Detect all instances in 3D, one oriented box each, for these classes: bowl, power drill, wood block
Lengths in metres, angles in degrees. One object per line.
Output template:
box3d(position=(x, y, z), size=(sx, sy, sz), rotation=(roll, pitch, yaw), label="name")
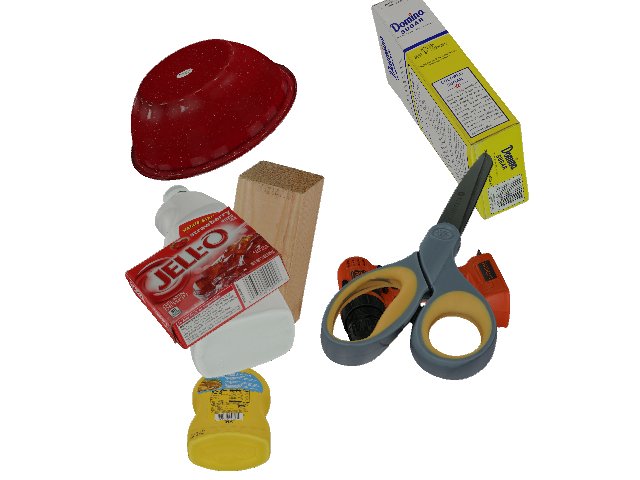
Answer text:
box3d(position=(-0.104, -0.124, 0.917), size=(0.162, 0.055, 0.162), rotation=(-18, 37, 14), label="bowl")
box3d(position=(0.114, 0.068, 1.202), size=(0.187, 0.057, 0.184), rotation=(-3, 28, -3), label="power drill")
box3d(position=(-0.066, 0.013, 1.384), size=(0.090, 0.206, 0.090), rotation=(16, 22, 13), label="wood block")

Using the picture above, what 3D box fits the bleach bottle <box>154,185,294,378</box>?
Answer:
box3d(position=(-0.115, 0.024, 1.061), size=(0.102, 0.068, 0.251), rotation=(-15, 40, -18), label="bleach bottle")

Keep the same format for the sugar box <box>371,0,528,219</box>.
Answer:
box3d(position=(0.100, -0.108, 0.830), size=(0.048, 0.176, 0.093), rotation=(-23, -38, -3), label="sugar box")

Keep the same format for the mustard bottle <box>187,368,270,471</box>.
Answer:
box3d(position=(-0.109, 0.201, 1.304), size=(0.096, 0.058, 0.191), rotation=(-2, 26, -2), label="mustard bottle")

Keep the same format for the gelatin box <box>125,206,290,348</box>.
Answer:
box3d(position=(-0.077, 0.024, 0.722), size=(0.089, 0.030, 0.073), rotation=(-33, 41, -15), label="gelatin box")

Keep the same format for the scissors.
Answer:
box3d(position=(0.079, 0.012, 0.580), size=(0.096, 0.016, 0.201), rotation=(24, 44, 30), label="scissors")
